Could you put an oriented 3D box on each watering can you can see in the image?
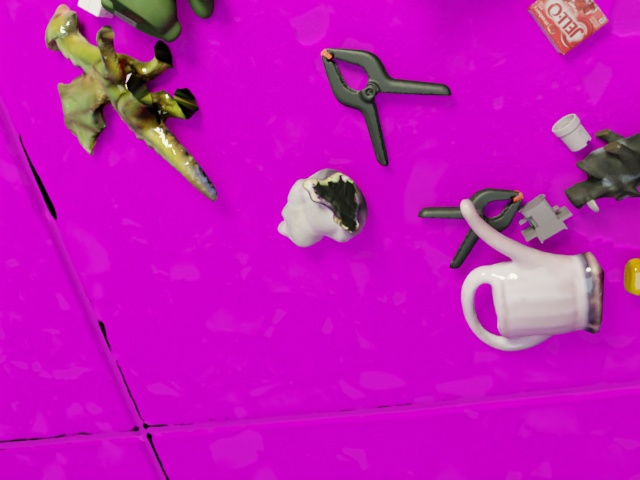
[{"bbox_3d":[0.341,0.065,0.835,0.224,0.106,0.340,-9,128,14],"label":"watering can"}]

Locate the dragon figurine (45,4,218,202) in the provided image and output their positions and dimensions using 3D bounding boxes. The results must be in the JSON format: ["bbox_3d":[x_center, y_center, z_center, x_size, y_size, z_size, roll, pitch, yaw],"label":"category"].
[{"bbox_3d":[-0.353,-0.225,0.909,0.241,0.124,0.406,-15,105,34],"label":"dragon figurine"}]

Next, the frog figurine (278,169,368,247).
[{"bbox_3d":[0.003,-0.045,0.900,0.137,0.125,0.157,31,149,-10],"label":"frog figurine"}]
